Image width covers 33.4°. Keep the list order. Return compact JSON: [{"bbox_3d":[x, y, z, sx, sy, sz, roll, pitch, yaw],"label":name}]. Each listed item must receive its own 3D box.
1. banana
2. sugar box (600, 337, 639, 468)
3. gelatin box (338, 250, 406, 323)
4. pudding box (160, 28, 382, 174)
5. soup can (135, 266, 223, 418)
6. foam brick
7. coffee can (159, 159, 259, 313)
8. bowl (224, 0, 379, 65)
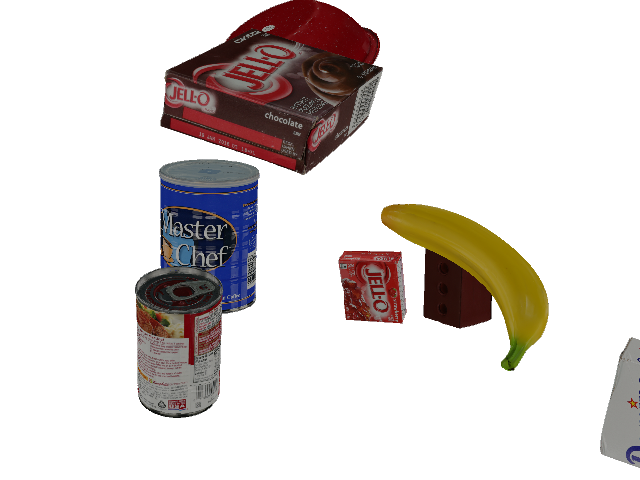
[{"bbox_3d":[0.122,0.020,0.843,0.069,0.037,0.198,-15,41,-21],"label":"banana"},{"bbox_3d":[0.306,0.146,0.803,0.176,0.093,0.048,15,27,22],"label":"sugar box"},{"bbox_3d":[0.064,0.056,1.303,0.073,0.089,0.030,2,30,18],"label":"gelatin box"},{"bbox_3d":[-0.026,-0.083,0.612,0.090,0.039,0.113,20,27,14],"label":"pudding box"},{"bbox_3d":[-0.112,0.081,0.848,0.068,0.102,0.068,3,28,-2],"label":"soup can"},{"bbox_3d":[0.142,0.044,1.096,0.051,0.078,0.053,-14,20,-40],"label":"foam brick"},{"bbox_3d":[-0.116,-0.006,1.114,0.103,0.140,0.103,2,16,-1],"label":"coffee can"},{"bbox_3d":[-0.032,-0.164,0.932,0.162,0.055,0.162,-21,31,13],"label":"bowl"}]
